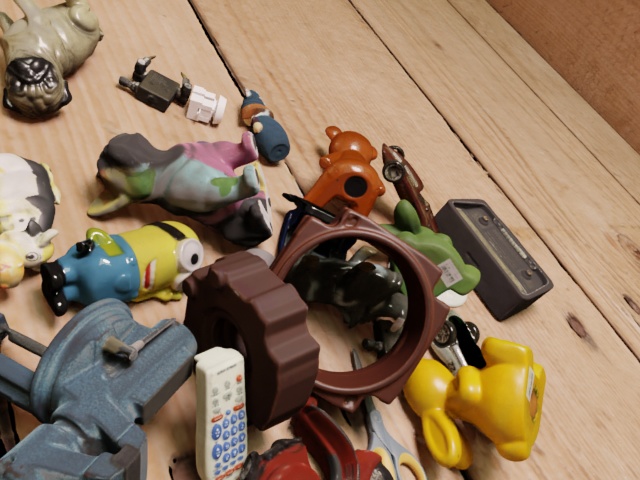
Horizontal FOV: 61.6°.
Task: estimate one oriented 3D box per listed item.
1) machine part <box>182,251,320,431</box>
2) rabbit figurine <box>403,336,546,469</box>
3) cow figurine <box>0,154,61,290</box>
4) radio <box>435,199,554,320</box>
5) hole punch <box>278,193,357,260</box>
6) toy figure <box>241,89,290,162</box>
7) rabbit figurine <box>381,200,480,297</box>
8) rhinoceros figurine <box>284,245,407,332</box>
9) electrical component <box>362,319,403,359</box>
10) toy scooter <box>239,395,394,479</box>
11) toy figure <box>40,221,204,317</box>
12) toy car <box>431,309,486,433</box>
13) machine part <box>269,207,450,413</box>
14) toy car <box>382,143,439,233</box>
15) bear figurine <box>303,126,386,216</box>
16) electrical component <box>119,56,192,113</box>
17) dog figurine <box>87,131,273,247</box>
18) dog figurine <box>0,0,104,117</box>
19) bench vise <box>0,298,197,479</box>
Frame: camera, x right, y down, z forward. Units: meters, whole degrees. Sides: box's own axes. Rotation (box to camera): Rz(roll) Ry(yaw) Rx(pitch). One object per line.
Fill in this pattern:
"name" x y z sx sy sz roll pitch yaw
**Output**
"machine part" -0.077 0.103 0.545 0.056 0.179 0.179 -17 63 -42
"rabbit figurine" 0.184 0.204 0.679 0.121 0.173 0.162 35 65 -54
"cow figurine" -0.320 -0.021 0.573 0.098 0.068 0.167 -2 53 -46
"radio" 0.317 0.028 0.997 0.131 0.073 0.230 -7 56 -41
"hole punch" -0.002 -0.002 0.792 0.142 0.092 0.116 23 10 -13
"toy figure" -0.101 -0.199 0.921 0.058 0.064 0.155 -26 58 -8
"rabbit figurine" 0.147 0.024 0.835 0.159 0.121 0.170 45 15 -6
"rhinoceros figurine" 0.042 0.067 0.725 0.190 0.112 0.073 14 19 -8
"electrical component" 0.100 0.142 0.760 0.094 0.021 0.063 17 43 -23
"toy scooter" -0.013 0.231 0.545 0.184 0.075 0.135 -6 56 -45
"toy figure" -0.213 0.024 0.596 0.180 0.082 0.089 -14 61 -41
"toy car" 0.218 0.189 0.777 0.073 0.056 0.202 8 48 -40
"machine part" 0.031 0.079 0.628 0.201 0.201 0.087 34 -3 -6
"toy car" 0.159 -0.078 0.936 0.202 0.053 0.089 62 22 -22
"bear figurine" 0.039 -0.111 0.917 0.120 0.132 0.196 26 22 -16
"electrical component" -0.259 -0.251 0.862 0.102 0.045 0.078 30 38 -10
"dog figurine" -0.180 -0.061 0.698 0.219 0.191 0.108 -7 51 1
"dog figurine" -0.366 -0.252 0.757 0.172 0.121 0.190 -13 74 -40
"bench vise" -0.232 0.126 0.458 0.241 0.128 0.224 23 46 15
